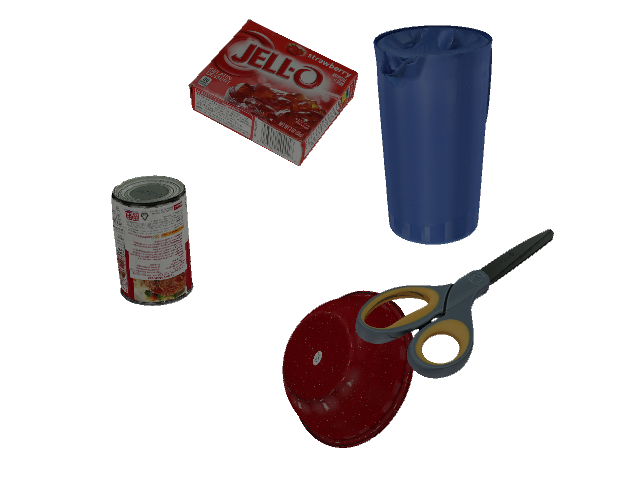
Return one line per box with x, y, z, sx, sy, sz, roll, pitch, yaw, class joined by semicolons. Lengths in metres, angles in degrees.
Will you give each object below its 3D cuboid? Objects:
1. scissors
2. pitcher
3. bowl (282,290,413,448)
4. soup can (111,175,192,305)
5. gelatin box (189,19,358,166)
0.124;0.048;0.817;0.201;0.016;0.096;-17;47;-22;scissors
0.139;-0.127;1.255;0.149;0.243;0.145;-4;26;-2;pitcher
0.014;0.121;1.057;0.162;0.162;0.055;0;-17;45;bowl
-0.154;-0.001;0.979;0.068;0.102;0.068;-1;25;0;soup can
-0.031;-0.101;0.714;0.089;0.073;0.030;29;-32;13;gelatin box
